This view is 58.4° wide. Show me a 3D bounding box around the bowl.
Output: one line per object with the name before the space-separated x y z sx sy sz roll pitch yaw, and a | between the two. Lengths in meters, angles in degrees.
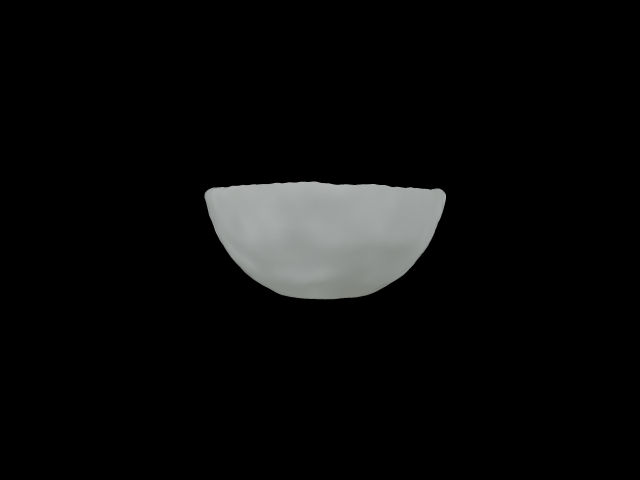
bowl | 0.004 0.001 0.400 0.167 0.075 0.167 0 2 0
